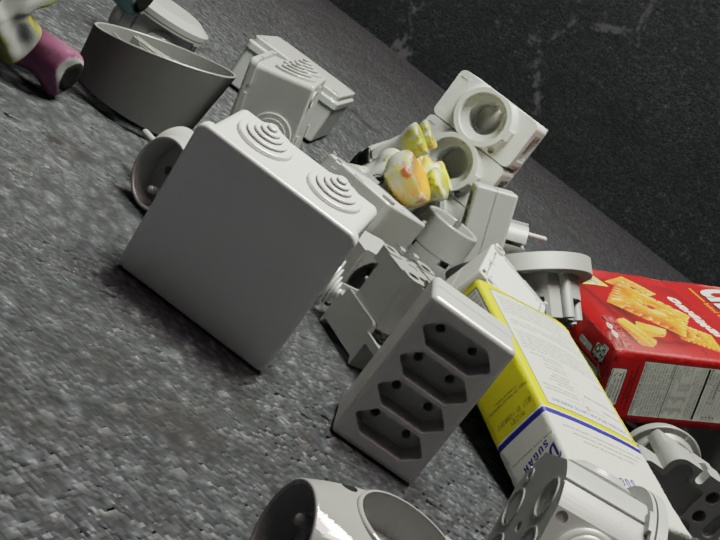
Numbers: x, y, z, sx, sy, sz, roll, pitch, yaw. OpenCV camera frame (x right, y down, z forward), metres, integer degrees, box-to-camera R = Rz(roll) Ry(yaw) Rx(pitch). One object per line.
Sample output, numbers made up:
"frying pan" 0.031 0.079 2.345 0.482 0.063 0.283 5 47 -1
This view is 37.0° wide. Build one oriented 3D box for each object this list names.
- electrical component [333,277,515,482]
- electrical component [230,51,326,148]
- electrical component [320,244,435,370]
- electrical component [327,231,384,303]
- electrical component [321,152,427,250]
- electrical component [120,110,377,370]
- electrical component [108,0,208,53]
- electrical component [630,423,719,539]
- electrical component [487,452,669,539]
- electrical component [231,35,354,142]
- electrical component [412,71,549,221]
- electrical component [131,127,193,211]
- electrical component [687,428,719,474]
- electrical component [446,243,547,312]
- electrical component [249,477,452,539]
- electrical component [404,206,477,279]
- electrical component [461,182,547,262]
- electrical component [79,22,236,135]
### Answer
"electrical component" 0.032 0.048 0.533 0.047 0.083 0.075 36 14 -4
"electrical component" -0.064 -0.105 0.769 0.048 0.099 0.099 22 15 -2
"electrical component" 0.018 0.024 0.619 0.042 0.063 0.081 27 17 -38
"electrical component" 0.000 0.000 0.697 0.081 0.042 0.063 29 14 -28
"electrical component" -0.001 -0.034 0.779 0.062 0.061 0.096 42 8 21
"electrical component" -0.051 -0.016 0.514 0.100 0.099 0.048 37 27 2
"electrical component" -0.174 -0.203 0.916 0.080 0.051 0.080 34 14 -10
"electrical component" 0.200 0.136 0.704 0.078 0.058 0.057 34 17 -13
"electrical component" 0.087 0.119 0.448 0.051 0.080 0.080 30 14 -2
"electrical component" -0.069 -0.187 1.102 0.109 0.056 0.108 37 14 0
"electrical component" 0.092 -0.100 1.012 0.089 0.150 0.062 40 13 15
"electrical component" -0.102 -0.058 0.634 0.079 0.044 0.077 45 17 31
"electrical component" 0.374 0.179 0.969 0.150 0.061 0.089 34 14 -8
"electrical component" 0.086 0.032 0.755 0.061 0.061 0.096 50 19 -3
"electrical component" 0.007 0.112 0.347 0.077 0.044 0.079 30 16 -23
"electrical component" 0.066 -0.021 0.911 0.055 0.047 0.055 34 14 -10
"electrical component" 0.127 -0.028 0.952 0.076 0.083 0.047 15 9 0
"electrical component" -0.144 -0.136 0.745 0.099 0.064 0.099 34 14 -10
